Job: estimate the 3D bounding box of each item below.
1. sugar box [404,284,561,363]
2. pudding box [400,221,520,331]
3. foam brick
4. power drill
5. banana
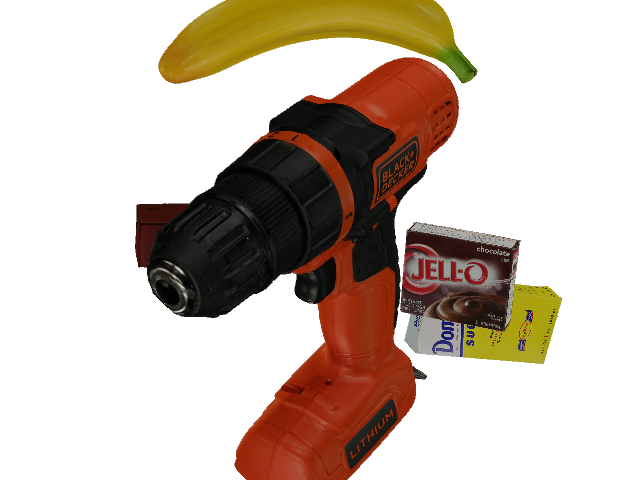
[{"bbox_3d":[0.199,0.097,1.304,0.176,0.093,0.048,5,18,-19],"label":"sugar box"},{"bbox_3d":[0.140,0.035,1.079,0.114,0.090,0.039,9,22,17],"label":"pudding box"},{"bbox_3d":[-0.155,-0.006,1.125,0.078,0.051,0.053,-1,24,-13],"label":"foam brick"},{"bbox_3d":[-0.003,0.030,0.474,0.057,0.188,0.184,25,42,27],"label":"power drill"},{"bbox_3d":[-0.001,-0.130,0.648,0.197,0.069,0.037,-3,-31,-13],"label":"banana"}]
